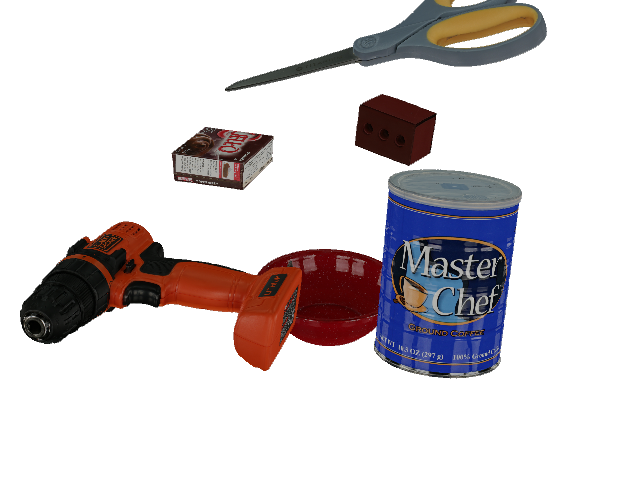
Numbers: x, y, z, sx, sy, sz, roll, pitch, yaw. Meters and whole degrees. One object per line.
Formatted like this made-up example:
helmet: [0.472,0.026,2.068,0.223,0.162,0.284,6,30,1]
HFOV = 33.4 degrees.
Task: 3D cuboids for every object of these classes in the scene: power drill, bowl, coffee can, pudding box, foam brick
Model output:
power drill: [-0.118,0.045,0.833,0.188,0.057,0.184,14,24,9]
bowl: [0.008,0.069,1.177,0.162,0.055,0.162,1,28,-1]
coffee can: [0.098,0.023,0.839,0.103,0.140,0.103,4,16,-1]
pudding box: [-0.114,-0.099,1.266,0.090,0.039,0.113,8,26,13]
foam brick: [0.086,-0.128,1.230,0.078,0.053,0.051,23,34,28]

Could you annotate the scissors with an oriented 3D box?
scissors: [0.043,-0.133,0.675,0.202,0.096,0.016,-2,-43,22]
